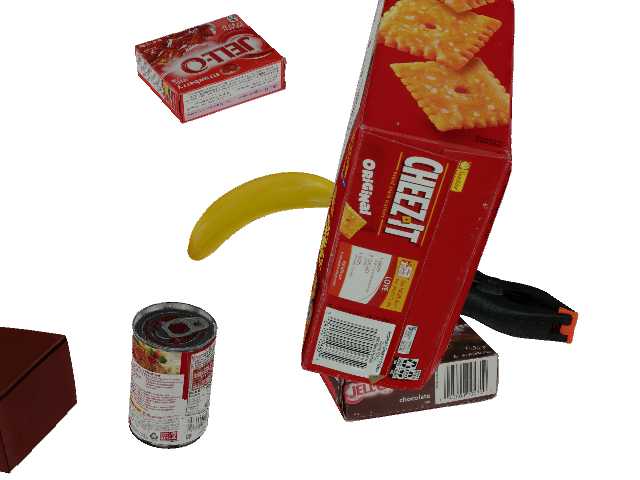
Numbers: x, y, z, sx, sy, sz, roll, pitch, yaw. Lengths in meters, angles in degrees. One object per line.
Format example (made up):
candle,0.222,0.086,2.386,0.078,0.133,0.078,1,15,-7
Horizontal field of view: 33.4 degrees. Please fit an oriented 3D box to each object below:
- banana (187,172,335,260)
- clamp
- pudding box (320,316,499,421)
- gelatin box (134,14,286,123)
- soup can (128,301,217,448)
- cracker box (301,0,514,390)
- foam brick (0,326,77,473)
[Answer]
banana,-0.059,-0.028,1.058,0.198,0.069,0.037,-14,21,24
clamp,0.152,0.049,0.977,0.171,0.039,0.120,17,29,15
pudding box,0.058,0.087,0.758,0.113,0.039,0.090,-5,18,-12
gelatin box,-0.080,-0.128,0.782,0.089,0.030,0.073,-23,48,-23
soup can,-0.122,0.111,0.878,0.068,0.102,0.068,6,29,-4
cracker box,0.050,-0.056,0.549,0.072,0.164,0.213,13,45,0
foam brick,-0.196,0.097,0.664,0.053,0.051,0.078,7,29,21
